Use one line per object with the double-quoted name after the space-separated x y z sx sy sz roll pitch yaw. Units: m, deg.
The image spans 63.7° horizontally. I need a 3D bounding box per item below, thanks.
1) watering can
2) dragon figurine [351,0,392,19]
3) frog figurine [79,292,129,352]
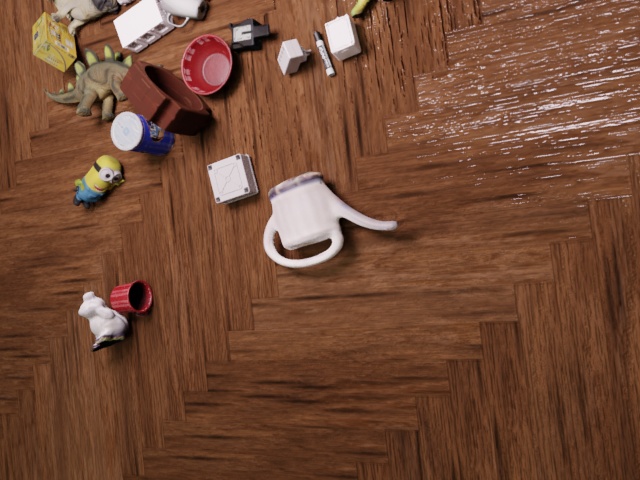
0.004 -0.063 1.250 0.345 0.104 0.226 -20 83 21 "watering can"
0.125 -0.685 1.208 0.408 0.121 0.246 -27 73 11 "dragon figurine"
-0.629 0.226 1.498 0.123 0.135 0.162 -13 70 -22 "frog figurine"
